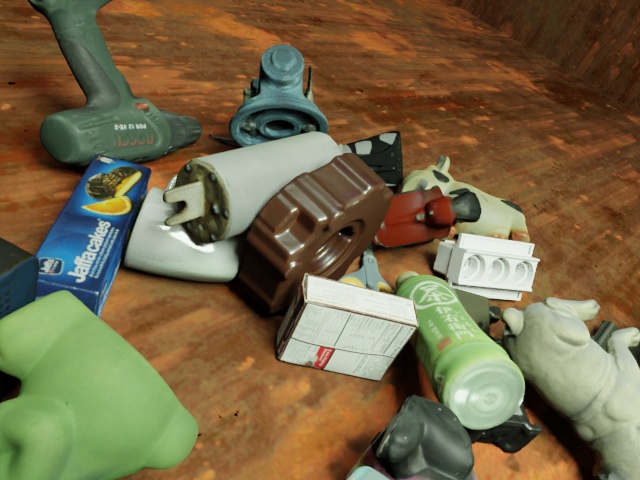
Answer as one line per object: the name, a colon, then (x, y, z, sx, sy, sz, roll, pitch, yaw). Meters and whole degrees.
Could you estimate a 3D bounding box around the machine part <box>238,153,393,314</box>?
machine part: (-0.001, -0.002, 0.540, 0.056, 0.179, 0.179, 43, 38, 19)

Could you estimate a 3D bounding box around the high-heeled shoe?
high-heeled shoe: (0.055, -0.121, 0.846, 0.145, 0.086, 0.249, -2, 14, 12)

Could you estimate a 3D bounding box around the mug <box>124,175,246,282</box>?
mug: (-0.127, -0.007, 0.542, 0.107, 0.081, 0.109, 22, 63, -14)

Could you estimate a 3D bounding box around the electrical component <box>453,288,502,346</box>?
electrical component: (0.170, 0.091, 0.637, 0.102, 0.045, 0.078, 10, 67, -20)

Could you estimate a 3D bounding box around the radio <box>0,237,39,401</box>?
radio: (-0.262, 0.094, 0.289, 0.073, 0.131, 0.230, 27, 35, 3)

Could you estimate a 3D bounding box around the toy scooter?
toy scooter: (0.113, -0.026, 0.689, 0.135, 0.075, 0.184, -13, 0, -5)

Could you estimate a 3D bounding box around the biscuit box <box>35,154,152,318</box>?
biscuit box: (-0.214, -0.003, 0.509, 0.063, 0.059, 0.203, 15, 36, -14)

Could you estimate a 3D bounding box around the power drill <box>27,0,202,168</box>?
power drill: (-0.242, -0.192, 0.638, 0.086, 0.207, 0.232, 3, 24, 26)

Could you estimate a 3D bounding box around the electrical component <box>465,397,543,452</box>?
electrical component: (0.164, 0.151, 0.548, 0.075, 0.047, 0.119, 15, 37, -15)

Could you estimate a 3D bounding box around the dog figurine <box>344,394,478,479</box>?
dog figurine: (0.099, 0.232, 0.356, 0.219, 0.108, 0.191, 41, 35, 15)

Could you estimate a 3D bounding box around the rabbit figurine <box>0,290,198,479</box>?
rabbit figurine: (-0.170, 0.147, 0.322, 0.159, 0.121, 0.170, 40, 55, 9)

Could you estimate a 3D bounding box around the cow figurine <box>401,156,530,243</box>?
cow figurine: (0.216, -0.054, 0.817, 0.195, 0.085, 0.127, 23, 40, 2)

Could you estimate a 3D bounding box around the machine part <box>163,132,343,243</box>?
machine part: (-0.052, -0.056, 0.529, 0.079, 0.079, 0.243, 40, 38, 21)

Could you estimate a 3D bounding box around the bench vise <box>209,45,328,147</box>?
bench vise: (-0.059, -0.116, 0.686, 0.129, 0.223, 0.240, 4, 70, -21)

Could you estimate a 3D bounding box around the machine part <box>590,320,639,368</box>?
machine part: (0.421, 0.162, 0.698, 0.139, 0.039, 0.084, 42, 35, 26)

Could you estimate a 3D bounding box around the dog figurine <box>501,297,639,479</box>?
dog figurine: (0.260, 0.164, 0.529, 0.172, 0.121, 0.191, 16, 39, -4)
